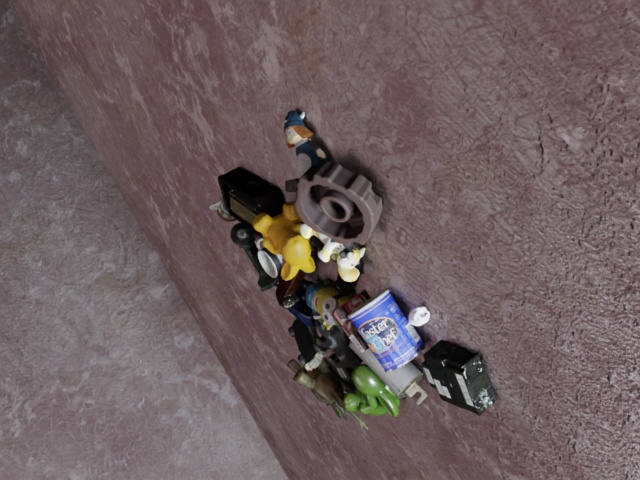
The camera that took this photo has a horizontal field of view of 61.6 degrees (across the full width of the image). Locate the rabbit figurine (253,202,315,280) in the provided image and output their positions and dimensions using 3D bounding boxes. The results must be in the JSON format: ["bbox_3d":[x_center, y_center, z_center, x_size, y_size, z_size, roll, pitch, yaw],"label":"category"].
[{"bbox_3d":[-0.071,0.012,1.215,0.173,0.122,0.162,-139,35,-64],"label":"rabbit figurine"}]

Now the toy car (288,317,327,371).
[{"bbox_3d":[-0.034,0.281,1.507,0.056,0.073,0.202,37,-165,-34],"label":"toy car"}]

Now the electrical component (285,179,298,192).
[{"bbox_3d":[-0.029,-0.107,1.141,0.102,0.078,0.045,-1,94,56],"label":"electrical component"}]

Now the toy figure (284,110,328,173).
[{"bbox_3d":[-0.029,-0.185,1.064,0.154,0.064,0.058,60,-160,-3],"label":"toy figure"}]

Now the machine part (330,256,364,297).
[{"bbox_3d":[0.058,0.073,1.216,0.084,0.039,0.138,36,146,25],"label":"machine part"}]

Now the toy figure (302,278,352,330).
[{"bbox_3d":[0.021,0.148,1.316,0.180,0.089,0.082,29,140,60],"label":"toy figure"}]

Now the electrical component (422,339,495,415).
[{"bbox_3d":[0.259,0.258,1.031,0.134,0.058,0.114,9,124,59],"label":"electrical component"}]

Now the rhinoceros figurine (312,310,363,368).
[{"bbox_3d":[0.040,0.249,1.403,0.190,0.073,0.112,58,156,1],"label":"rhinoceros figurine"}]

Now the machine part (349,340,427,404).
[{"bbox_3d":[0.149,0.272,1.226,0.243,0.079,0.079,42,150,30],"label":"machine part"}]

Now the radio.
[{"bbox_3d":[-0.175,-0.097,1.404,0.230,0.073,0.130,31,144,43],"label":"radio"}]

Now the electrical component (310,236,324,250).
[{"bbox_3d":[-0.003,-0.004,1.256,0.063,0.021,0.094,48,155,25],"label":"electrical component"}]

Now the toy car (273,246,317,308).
[{"bbox_3d":[-0.062,0.089,1.361,0.202,0.053,0.089,-62,42,36],"label":"toy car"}]

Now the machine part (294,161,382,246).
[{"bbox_3d":[0.035,-0.068,1.020,0.180,0.056,0.179,24,146,18],"label":"machine part"}]

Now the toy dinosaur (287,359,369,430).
[{"bbox_3d":[0.021,0.421,1.558,0.198,0.105,0.471,46,174,-11],"label":"toy dinosaur"}]

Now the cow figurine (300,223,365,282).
[{"bbox_3d":[0.040,0.002,1.127,0.167,0.068,0.098,50,119,14],"label":"cow figurine"}]

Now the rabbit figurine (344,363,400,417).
[{"bbox_3d":[0.127,0.362,1.290,0.159,0.121,0.170,22,155,27],"label":"rabbit figurine"}]

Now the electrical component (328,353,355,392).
[{"bbox_3d":[0.080,0.359,1.481,0.119,0.048,0.075,56,156,4],"label":"electrical component"}]

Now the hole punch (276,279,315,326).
[{"bbox_3d":[-0.051,0.181,1.479,0.142,0.092,0.115,33,149,36],"label":"hole punch"}]

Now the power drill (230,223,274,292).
[{"bbox_3d":[-0.190,0.043,1.535,0.207,0.086,0.232,55,174,-14],"label":"power drill"}]
